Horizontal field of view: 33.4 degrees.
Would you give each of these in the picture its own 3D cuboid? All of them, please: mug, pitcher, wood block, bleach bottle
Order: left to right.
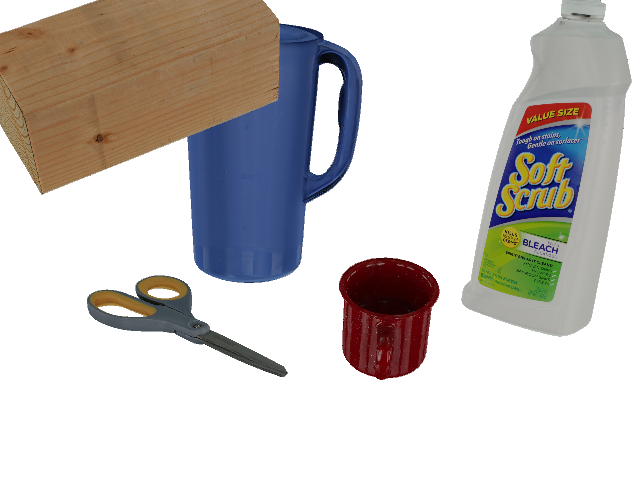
[{"bbox_3d":[-0.142,-0.129,0.825,0.205,0.090,0.091,-25,-32,-20],"label":"wood block"},{"bbox_3d":[-0.057,-0.086,1.031,0.144,0.243,0.149,-11,23,-33],"label":"pitcher"},{"bbox_3d":[0.062,0.082,1.000,0.093,0.081,0.117,3,35,2],"label":"mug"},{"bbox_3d":[0.172,-0.060,0.800,0.103,0.251,0.067,17,22,34],"label":"bleach bottle"}]

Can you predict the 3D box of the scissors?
[{"bbox_3d":[-0.097,0.065,0.877,0.202,0.016,0.096,12,26,22],"label":"scissors"}]
